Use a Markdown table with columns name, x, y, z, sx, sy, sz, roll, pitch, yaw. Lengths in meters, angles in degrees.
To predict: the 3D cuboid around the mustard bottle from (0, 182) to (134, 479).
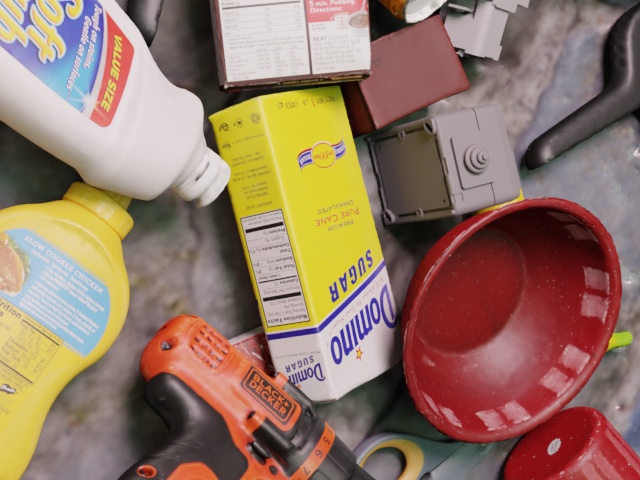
| name | x | y | z | sx | sy | sz | roll | pitch | yaw |
| --- | --- | --- | --- | --- | --- | --- | --- | --- | --- |
| mustard bottle | -0.158 | 0.039 | 0.568 | 0.096 | 0.058 | 0.191 | 38 | 72 | -15 |

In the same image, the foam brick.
| name | x | y | z | sx | sy | sz | roll | pitch | yaw |
| --- | --- | --- | --- | --- | --- | --- | --- | --- | --- |
| foam brick | 0.044 | -0.103 | 0.682 | 0.078 | 0.051 | 0.053 | -26 | 97 | -25 |

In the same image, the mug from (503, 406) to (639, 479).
| name | x | y | z | sx | sy | sz | roll | pitch | yaw |
| --- | --- | --- | --- | --- | --- | --- | --- | --- | --- |
| mug | 0.167 | 0.173 | 0.710 | 0.117 | 0.093 | 0.081 | -40 | 101 | 4 |

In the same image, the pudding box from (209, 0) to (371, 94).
| name | x | y | z | sx | sy | sz | roll | pitch | yaw |
| --- | --- | --- | --- | --- | --- | --- | --- | --- | --- |
| pudding box | -0.019 | -0.145 | 0.613 | 0.090 | 0.039 | 0.113 | -6 | 94 | -7 |

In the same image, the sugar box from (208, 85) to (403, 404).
| name | x | y | z | sx | sy | sz | roll | pitch | yaw |
| --- | --- | --- | --- | --- | --- | --- | --- | --- | --- |
| sugar box | -0.004 | 0.001 | 0.635 | 0.093 | 0.048 | 0.176 | -21 | 95 | -56 |

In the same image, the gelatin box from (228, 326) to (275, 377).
| name | x | y | z | sx | sy | sz | roll | pitch | yaw |
| --- | --- | --- | --- | --- | --- | --- | --- | --- | --- |
| gelatin box | -0.045 | 0.104 | 0.636 | 0.073 | 0.030 | 0.089 | -22 | 96 | -26 |

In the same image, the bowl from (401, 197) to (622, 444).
| name | x | y | z | sx | sy | sz | roll | pitch | yaw |
| --- | --- | --- | --- | --- | --- | --- | --- | --- | --- |
| bowl | 0.108 | 0.043 | 0.665 | 0.161 | 0.055 | 0.162 | -10 | 114 | -25 |

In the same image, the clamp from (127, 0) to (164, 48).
| name | x | y | z | sx | sy | sz | roll | pitch | yaw |
| --- | --- | --- | --- | --- | --- | --- | --- | --- | --- |
| clamp | -0.087 | -0.200 | 0.631 | 0.120 | 0.039 | 0.171 | -32 | 99 | -28 |

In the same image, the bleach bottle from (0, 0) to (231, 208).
| name | x | y | z | sx | sy | sz | roll | pitch | yaw |
| --- | --- | --- | --- | --- | --- | --- | --- | --- | --- |
| bleach bottle | -0.143 | -0.108 | 0.543 | 0.250 | 0.068 | 0.102 | 39 | 57 | -25 |

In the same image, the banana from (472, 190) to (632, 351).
| name | x | y | z | sx | sy | sz | roll | pitch | yaw |
| --- | --- | --- | --- | --- | --- | --- | --- | --- | --- |
| banana | 0.146 | 0.015 | 0.735 | 0.197 | 0.037 | 0.069 | 56 | 47 | -14 |

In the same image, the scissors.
| name | x | y | z | sx | sy | sz | roll | pitch | yaw |
| --- | --- | --- | --- | --- | --- | --- | --- | --- | --- |
| scissors | 0.090 | 0.127 | 0.707 | 0.201 | 0.016 | 0.096 | -48 | 111 | -20 |

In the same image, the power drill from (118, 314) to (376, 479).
| name | x | y | z | sx | sy | sz | roll | pitch | yaw |
| --- | --- | --- | --- | --- | --- | --- | --- | --- | --- |
| power drill | -0.046 | 0.148 | 0.538 | 0.184 | 0.057 | 0.187 | 42 | 36 | -6 |

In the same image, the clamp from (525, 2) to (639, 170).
| name | x | y | z | sx | sy | sz | roll | pitch | yaw |
| --- | --- | --- | --- | --- | --- | --- | --- | --- | --- |
| clamp | 0.234 | -0.106 | 0.782 | 0.164 | 0.036 | 0.210 | 20 | 76 | -23 |
